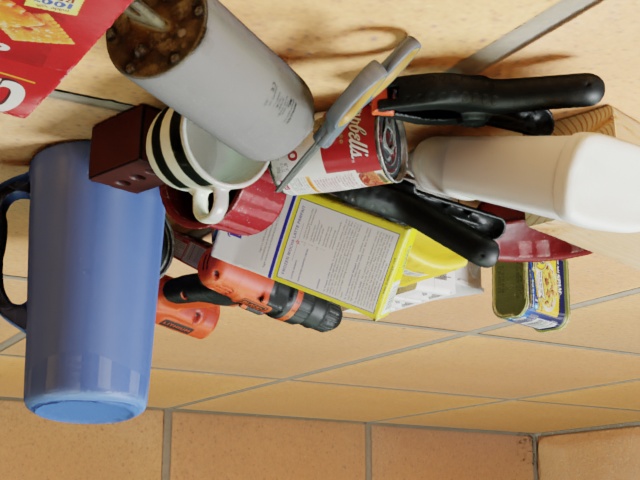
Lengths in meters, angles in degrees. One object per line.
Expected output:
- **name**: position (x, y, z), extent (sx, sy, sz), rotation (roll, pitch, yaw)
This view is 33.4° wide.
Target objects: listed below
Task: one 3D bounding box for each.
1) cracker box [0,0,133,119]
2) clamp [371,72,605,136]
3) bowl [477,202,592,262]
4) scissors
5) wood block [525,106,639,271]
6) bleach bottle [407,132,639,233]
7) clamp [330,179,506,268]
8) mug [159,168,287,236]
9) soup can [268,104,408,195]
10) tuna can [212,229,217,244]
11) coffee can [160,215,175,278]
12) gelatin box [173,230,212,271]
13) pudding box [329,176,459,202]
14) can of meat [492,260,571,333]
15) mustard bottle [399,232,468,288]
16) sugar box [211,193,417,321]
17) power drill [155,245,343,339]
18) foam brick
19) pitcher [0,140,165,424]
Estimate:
- **cracker box**: position (-0.209, -0.149, 0.602), extent (0.164, 0.072, 0.214), rotation (15, 159, -28)
- **clamp**: position (0.124, -0.105, 0.834), extent (0.171, 0.039, 0.120), rotation (3, 166, 2)
- **bowl**: position (0.221, -0.022, 1.092), extent (0.162, 0.055, 0.162), rotation (1, 165, 0)
- **scissors**: position (0.020, -0.094, 0.804), extent (0.016, 0.096, 0.202), rotation (47, 160, 1)
- **wood block**: position (0.277, -0.040, 0.964), extent (0.091, 0.090, 0.205), rotation (-14, 158, 41)
- **bleach bottle**: position (0.148, -0.055, 0.866), extent (0.102, 0.068, 0.251), rotation (10, -177, -33)
- **clamp**: position (0.072, -0.033, 0.947), extent (0.210, 0.036, 0.164), rotation (22, -168, 1)
- **mug**: position (-0.092, -0.051, 0.955), extent (0.117, 0.093, 0.081), rotation (9, 176, 31)
- **soup can**: position (0.014, -0.075, 0.887), extent (0.102, 0.068, 0.068), rotation (-6, 163, 24)
- **tuna can**: position (-0.078, -0.010, 1.186), extent (0.086, 0.034, 0.086), rotation (1, 164, 0)
- **coffee can**: position (-0.233, 0.015, 1.155), extent (0.102, 0.103, 0.141), rotation (11, 162, -32)
- **gelatin box**: position (-0.135, 0.017, 1.234), extent (0.089, 0.030, 0.073), rotation (25, -178, 39)
- **pudding box**: position (0.072, -0.036, 1.083), extent (0.113, 0.039, 0.090), rotation (6, 163, -28)
- **can of meat**: position (0.253, 0.055, 1.287), extent (0.083, 0.102, 0.058), rotation (17, 157, -40)
- **mustard bottle**: position (0.057, 0.023, 1.103), extent (0.096, 0.058, 0.192), rotation (12, 159, -32)
- **sugar box**: position (-0.006, 0.001, 1.004), extent (0.176, 0.093, 0.048), rotation (22, -169, 17)
- **power drill**: position (-0.092, 0.065, 1.159), extent (0.184, 0.057, 0.188), rotation (29, 150, -36)
- **foam brick**: position (-0.155, -0.077, 0.916), extent (0.052, 0.051, 0.078), rotation (15, 159, -42)
- **pitcher**: position (-0.220, 0.041, 0.984), extent (0.149, 0.243, 0.144), rotation (-21, 151, 40)
